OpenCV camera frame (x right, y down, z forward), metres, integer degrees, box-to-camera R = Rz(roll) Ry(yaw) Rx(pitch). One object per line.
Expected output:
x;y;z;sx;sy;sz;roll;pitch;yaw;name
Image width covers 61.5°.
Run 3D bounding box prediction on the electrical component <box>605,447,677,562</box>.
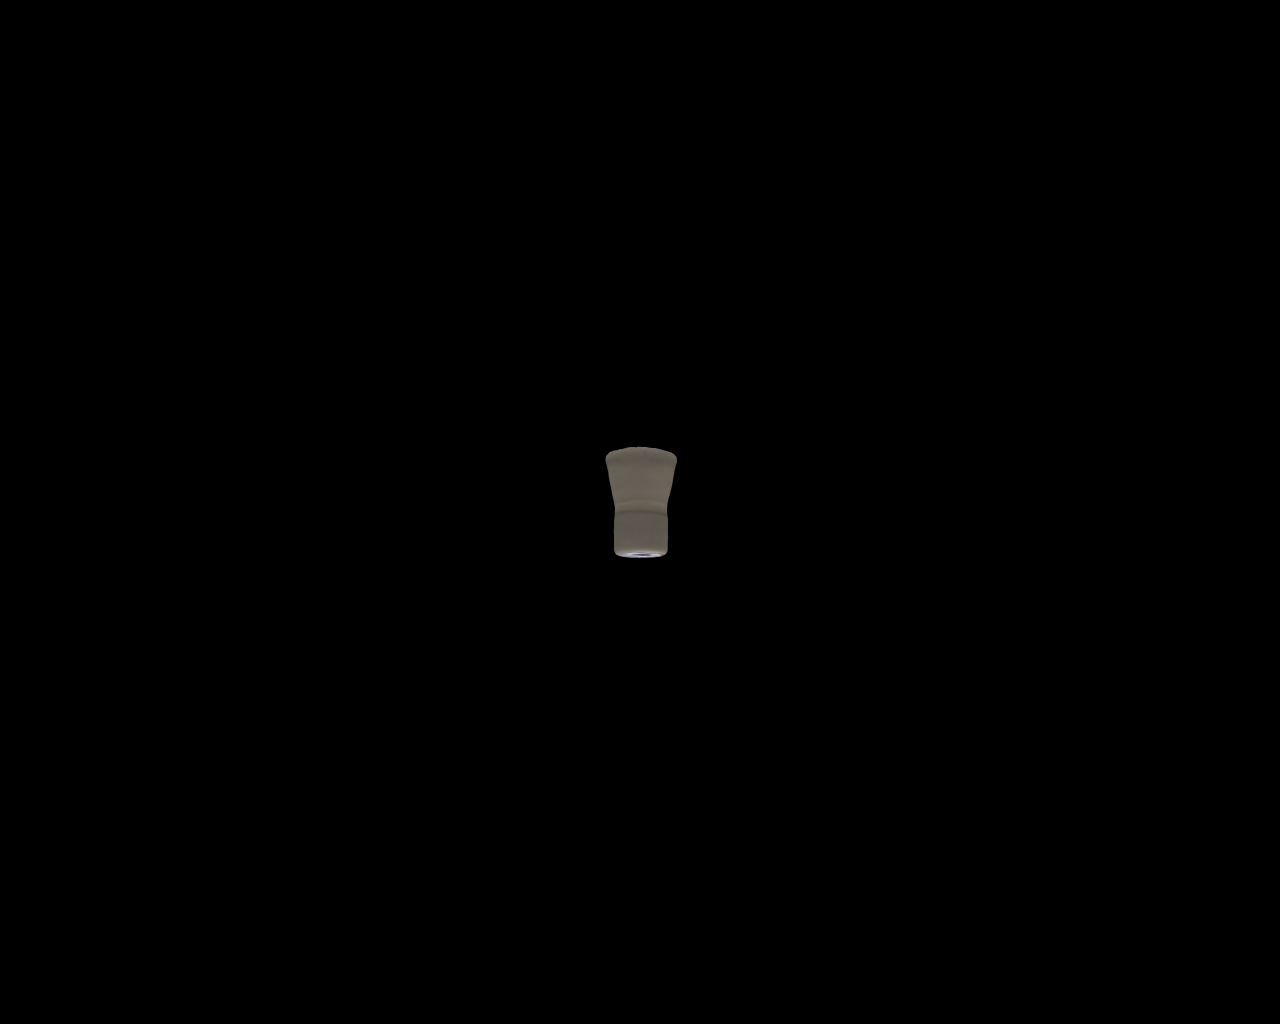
0.001;-0.003;0.650;0.044;0.065;0.044;0;-10;0;electrical component
